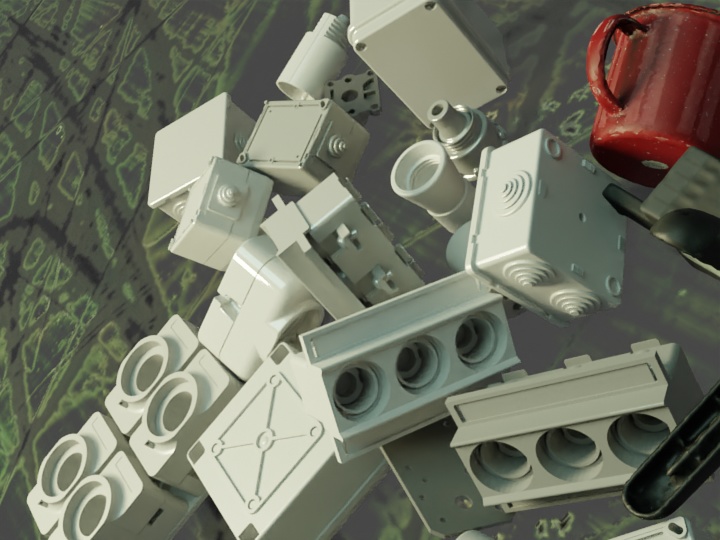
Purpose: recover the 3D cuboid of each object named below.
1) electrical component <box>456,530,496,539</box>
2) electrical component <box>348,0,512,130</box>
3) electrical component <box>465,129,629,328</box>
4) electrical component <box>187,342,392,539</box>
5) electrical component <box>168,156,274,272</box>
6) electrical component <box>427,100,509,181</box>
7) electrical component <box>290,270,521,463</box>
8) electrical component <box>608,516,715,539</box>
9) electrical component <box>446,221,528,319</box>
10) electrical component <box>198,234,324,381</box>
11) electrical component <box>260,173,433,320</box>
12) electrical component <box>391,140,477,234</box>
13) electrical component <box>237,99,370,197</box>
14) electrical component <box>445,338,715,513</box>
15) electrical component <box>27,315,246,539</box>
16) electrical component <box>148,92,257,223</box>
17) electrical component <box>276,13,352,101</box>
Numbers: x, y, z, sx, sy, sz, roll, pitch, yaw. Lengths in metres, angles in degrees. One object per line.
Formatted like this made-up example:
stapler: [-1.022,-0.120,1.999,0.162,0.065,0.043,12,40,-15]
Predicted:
electrical component: [0.079,0.168,0.579,0.055,0.045,0.045,3,65,43]
electrical component: [0.051,-0.165,0.785,0.078,0.113,0.057,-26,45,27]
electrical component: [0.115,-0.025,0.642,0.048,0.100,0.099,-22,49,47]
electrical component: [-0.046,0.123,0.714,0.108,0.056,0.109,-50,42,3]
electrical component: [-0.106,-0.044,0.859,0.096,0.061,0.061,-34,38,63]
electrical component: [0.071,-0.095,0.756,0.048,0.062,0.048,-23,49,29]
electrical component: [0.025,0.053,0.648,0.121,0.078,0.063,-21,11,-21]
electrical component: [0.132,0.168,0.518,0.096,0.061,0.061,-27,47,26]
electrical component: [0.087,-0.001,0.690,0.045,0.045,0.055,-44,42,10]
electrical component: [-0.066,0.029,0.765,0.059,0.054,0.095,39,119,21]
electrical component: [0.000,0.000,0.703,0.063,0.121,0.078,-39,34,3]
electrical component: [0.057,-0.053,0.737,0.044,0.065,0.044,-23,50,29]
electrical component: [-0.038,-0.094,0.853,0.096,0.061,0.061,8,69,46]
electrical component: [0.119,0.083,0.582,0.121,0.078,0.063,-18,21,33]
electrical component: [-0.162,0.136,0.805,0.186,0.060,0.105,-51,41,1]
electrical component: [-0.136,-0.095,0.952,0.100,0.048,0.099,-25,48,28]
electrical component: [-0.033,-0.184,0.925,0.043,0.043,0.081,20,77,47]
